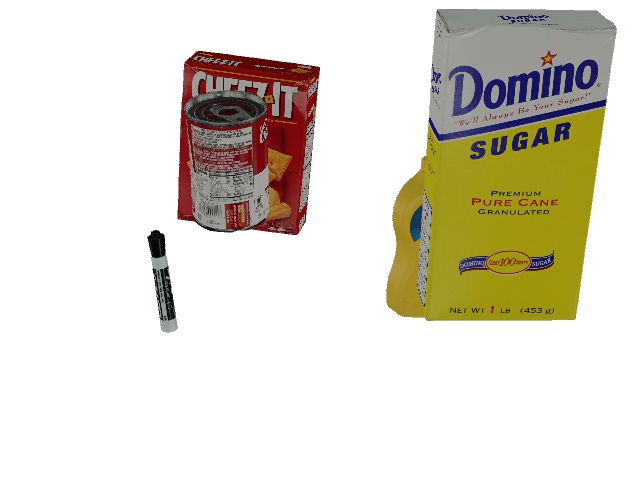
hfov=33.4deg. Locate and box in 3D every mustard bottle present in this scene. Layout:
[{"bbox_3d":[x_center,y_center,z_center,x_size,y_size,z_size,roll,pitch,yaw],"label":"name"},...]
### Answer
[{"bbox_3d":[0.124,-0.015,1.155,0.096,0.192,0.058,-5,19,-20],"label":"mustard bottle"}]

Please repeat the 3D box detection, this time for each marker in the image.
[{"bbox_3d":[-0.176,0.045,1.189,0.020,0.121,0.020,-4,24,2],"label":"marker"}]

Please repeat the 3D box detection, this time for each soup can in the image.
[{"bbox_3d":[-0.077,-0.066,0.894,0.068,0.102,0.068,0,30,0],"label":"soup can"}]

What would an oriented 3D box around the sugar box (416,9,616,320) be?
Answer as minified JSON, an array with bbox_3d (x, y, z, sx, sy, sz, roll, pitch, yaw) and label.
[{"bbox_3d":[0.107,-0.040,0.606,0.093,0.176,0.048,-1,27,-3],"label":"sugar box"}]

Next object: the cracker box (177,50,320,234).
[{"bbox_3d":[-0.095,-0.122,1.367,0.164,0.214,0.072,9,23,7],"label":"cracker box"}]
